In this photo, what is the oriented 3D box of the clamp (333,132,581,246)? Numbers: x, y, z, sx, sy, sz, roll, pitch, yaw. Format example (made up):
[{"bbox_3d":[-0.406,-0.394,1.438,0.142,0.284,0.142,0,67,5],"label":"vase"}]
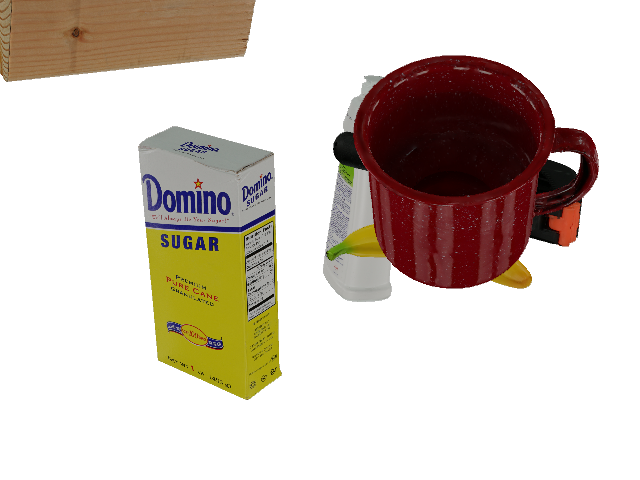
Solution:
[{"bbox_3d":[0.110,-0.047,0.763,0.164,0.036,0.210,-7,25,-14],"label":"clamp"}]

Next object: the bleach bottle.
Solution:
[{"bbox_3d":[0.053,-0.062,1.235,0.068,0.251,0.103,-2,23,-20],"label":"bleach bottle"}]

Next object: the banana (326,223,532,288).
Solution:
[{"bbox_3d":[0.109,0.012,1.043,0.198,0.037,0.069,6,45,13],"label":"banana"}]

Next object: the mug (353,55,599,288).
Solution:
[{"bbox_3d":[0.077,-0.031,0.526,0.117,0.093,0.081,-6,-36,2],"label":"mug"}]

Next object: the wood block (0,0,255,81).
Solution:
[{"bbox_3d":[-0.162,-0.196,0.849,0.205,0.091,0.090,-12,44,-32],"label":"wood block"}]

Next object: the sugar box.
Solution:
[{"bbox_3d":[-0.076,0.016,0.746,0.093,0.176,0.048,17,34,33],"label":"sugar box"}]
